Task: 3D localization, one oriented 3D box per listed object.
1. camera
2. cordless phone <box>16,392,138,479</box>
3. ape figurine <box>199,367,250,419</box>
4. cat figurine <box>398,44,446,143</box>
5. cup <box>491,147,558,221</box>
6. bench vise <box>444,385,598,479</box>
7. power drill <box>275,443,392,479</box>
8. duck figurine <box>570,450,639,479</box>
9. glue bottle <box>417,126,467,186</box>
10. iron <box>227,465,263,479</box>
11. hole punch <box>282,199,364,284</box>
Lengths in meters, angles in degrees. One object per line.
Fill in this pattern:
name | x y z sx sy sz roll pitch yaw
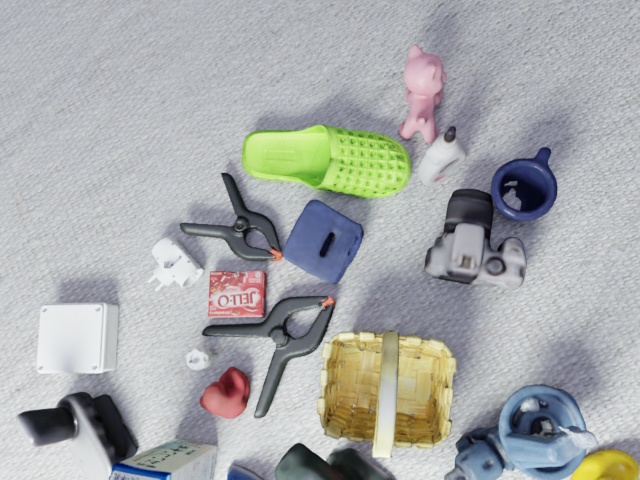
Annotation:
camera | 0.233 -0.003 0.844 0.143 0.101 0.137 9 82 8
cordless phone | -0.358 0.296 0.821 0.094 0.185 0.147 -38 78 0
ape figurine | -0.146 0.232 0.854 0.078 0.092 0.076 -18 79 4
cat figurine | 0.159 -0.229 0.883 0.067 0.118 0.128 5 81 8
cup | 0.301 -0.077 0.852 0.091 0.095 0.118 29 85 11
bench vise | 0.266 0.276 0.732 0.121 0.220 0.207 41 87 12
power drill | 0.050 0.349 0.751 0.229 0.208 0.076 34 86 11
duck figurine | 0.394 0.336 0.775 0.104 0.086 0.077 -42 78 -1
glue bottle | 0.182 -0.129 0.835 0.078 0.173 0.037 -37 78 0
iron | -0.074 0.439 0.785 0.118 0.141 0.258 -35 78 0
hole punch | 0.008 0.003 0.875 0.101 0.091 0.109 26 84 11
